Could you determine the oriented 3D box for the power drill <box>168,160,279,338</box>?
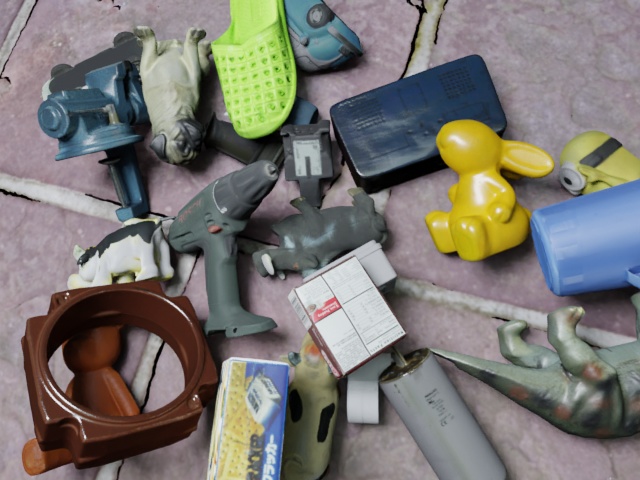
[{"bbox_3d":[-0.117,0.022,0.701,0.232,0.086,0.207,-16,89,45],"label":"power drill"}]

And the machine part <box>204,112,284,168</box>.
[{"bbox_3d":[-0.118,-0.140,0.817,0.139,0.039,0.084,29,85,13],"label":"machine part"}]

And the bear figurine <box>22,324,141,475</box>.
[{"bbox_3d":[-0.306,0.186,0.704,0.120,0.132,0.196,-10,80,5],"label":"bear figurine"}]

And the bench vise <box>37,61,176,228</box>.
[{"bbox_3d":[-0.297,-0.131,0.786,0.129,0.224,0.240,-11,104,10],"label":"bench vise"}]

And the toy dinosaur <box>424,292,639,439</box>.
[{"bbox_3d":[0.345,0.166,0.635,0.405,0.131,0.192,-16,72,9],"label":"toy dinosaur"}]

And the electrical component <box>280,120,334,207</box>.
[{"bbox_3d":[-0.015,-0.110,0.780,0.075,0.048,0.119,-7,119,4],"label":"electrical component"}]

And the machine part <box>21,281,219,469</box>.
[{"bbox_3d":[-0.239,0.150,0.648,0.201,0.087,0.201,-6,52,-33],"label":"machine part"}]

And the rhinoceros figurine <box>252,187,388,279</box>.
[{"bbox_3d":[-0.002,-0.002,0.746,0.190,0.073,0.112,-17,77,5],"label":"rhinoceros figurine"}]

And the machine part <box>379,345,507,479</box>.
[{"bbox_3d":[0.144,0.218,0.637,0.079,0.079,0.243,-31,89,-2],"label":"machine part"}]

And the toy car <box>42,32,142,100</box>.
[{"bbox_3d":[-0.356,-0.270,0.875,0.202,0.056,0.073,-28,66,-2],"label":"toy car"}]

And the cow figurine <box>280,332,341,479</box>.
[{"bbox_3d":[-0.013,0.200,0.660,0.086,0.127,0.195,11,78,7],"label":"cow figurine"}]

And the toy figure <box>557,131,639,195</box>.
[{"bbox_3d":[0.402,-0.073,0.708,0.180,0.082,0.089,34,70,19],"label":"toy figure"}]

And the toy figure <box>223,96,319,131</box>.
[{"bbox_3d":[-0.079,-0.204,0.821,0.155,0.057,0.064,20,33,12],"label":"toy figure"}]

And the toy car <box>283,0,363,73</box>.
[{"bbox_3d":[-0.018,-0.316,0.822,0.103,0.109,0.162,-46,64,17],"label":"toy car"}]

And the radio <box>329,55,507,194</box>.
[{"bbox_3d":[0.140,-0.163,0.772,0.230,0.073,0.131,-20,74,3],"label":"radio"}]

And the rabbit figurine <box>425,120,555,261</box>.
[{"bbox_3d":[0.212,-0.074,0.689,0.162,0.122,0.173,-19,96,-1],"label":"rabbit figurine"}]

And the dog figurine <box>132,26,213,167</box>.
[{"bbox_3d":[-0.216,-0.208,0.815,0.121,0.172,0.190,1,99,5],"label":"dog figurine"}]

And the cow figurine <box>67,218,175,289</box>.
[{"bbox_3d":[-0.291,0.024,0.760,0.167,0.068,0.098,-11,82,20],"label":"cow figurine"}]
